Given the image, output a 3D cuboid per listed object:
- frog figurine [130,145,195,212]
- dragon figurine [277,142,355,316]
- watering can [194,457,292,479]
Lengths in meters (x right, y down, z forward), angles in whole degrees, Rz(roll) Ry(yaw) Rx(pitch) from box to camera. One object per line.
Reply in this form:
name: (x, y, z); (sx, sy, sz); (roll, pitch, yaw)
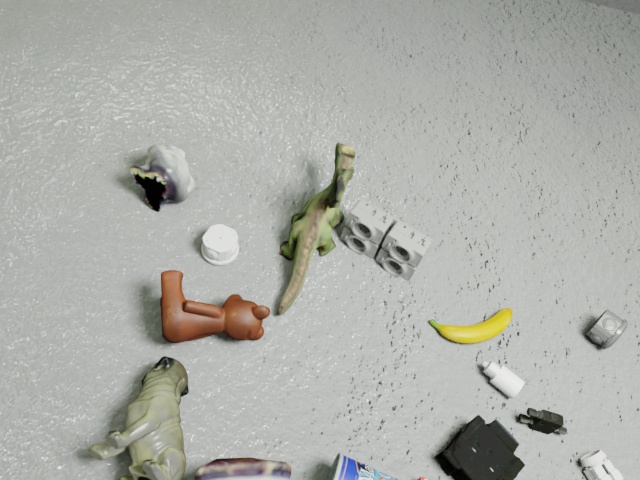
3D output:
frog figurine: (-0.340, -0.162, 1.185); (0.136, 0.121, 0.163); (47, 41, -16)
dragon figurine: (0.003, -0.055, 1.098); (0.122, 0.237, 0.420); (20, 49, -3)
watering can: (-0.155, 0.439, 0.753); (0.347, 0.101, 0.230); (7, 52, -18)
